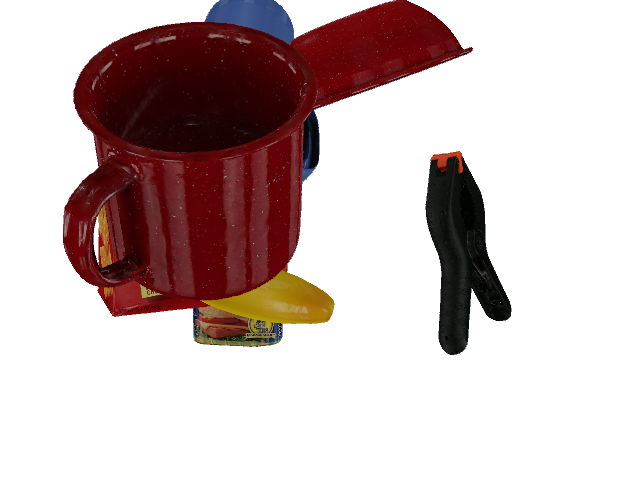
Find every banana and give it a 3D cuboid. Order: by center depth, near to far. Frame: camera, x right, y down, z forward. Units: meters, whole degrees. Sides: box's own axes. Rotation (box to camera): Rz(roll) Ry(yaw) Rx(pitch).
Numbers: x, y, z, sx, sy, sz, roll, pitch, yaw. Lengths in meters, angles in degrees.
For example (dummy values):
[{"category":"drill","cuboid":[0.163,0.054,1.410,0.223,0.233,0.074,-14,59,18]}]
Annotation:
[{"category":"banana","cuboid":[-0.072,0.010,0.686,0.069,0.037,0.198,-16,29,-30]}]

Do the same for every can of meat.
[{"category":"can of meat","cuboid":[-0.090,0.067,1.156,0.102,0.084,0.057,2,15,7]}]

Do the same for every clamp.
[{"category":"clamp","cuboid":[0.120,0.012,0.924,0.039,0.171,0.120,-11,14,28]}]

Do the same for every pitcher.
[{"category":"pitcher","cuboid":[-0.082,-0.168,1.184,0.145,0.149,0.242,-8,39,11]}]

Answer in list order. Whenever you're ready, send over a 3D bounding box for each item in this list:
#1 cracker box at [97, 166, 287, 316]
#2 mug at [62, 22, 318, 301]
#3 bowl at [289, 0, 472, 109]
[{"category":"cracker box","cuboid":[-0.107,-0.048,0.929,0.164,0.214,0.072,-4,21,-23]},{"category":"mug","cuboid":[-0.055,-0.023,0.427,0.093,0.081,0.117,26,48,24]},{"category":"bowl","cuboid":[0.030,-0.140,0.806,0.162,0.055,0.162,-20,7,2]}]
